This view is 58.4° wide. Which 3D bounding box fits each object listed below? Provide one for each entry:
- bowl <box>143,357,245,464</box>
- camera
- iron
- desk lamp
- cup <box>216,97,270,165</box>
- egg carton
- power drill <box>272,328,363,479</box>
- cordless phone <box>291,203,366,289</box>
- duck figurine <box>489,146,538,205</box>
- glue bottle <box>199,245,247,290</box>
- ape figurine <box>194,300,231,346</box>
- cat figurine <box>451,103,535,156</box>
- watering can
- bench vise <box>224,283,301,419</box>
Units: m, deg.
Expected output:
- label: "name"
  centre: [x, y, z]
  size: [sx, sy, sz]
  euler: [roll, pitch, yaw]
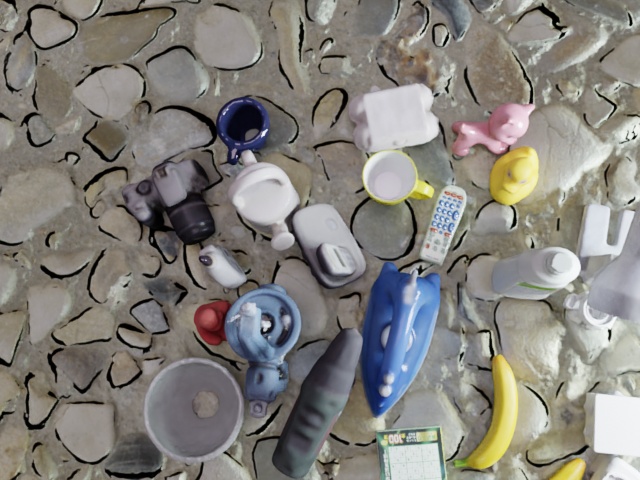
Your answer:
- label: "bowl"
  centre: [-0.201, 0.277, 0.951]
  size: [0.167, 0.075, 0.167]
  euler: [-1, 82, 5]
- label: "camera"
  centre: [-0.252, -0.057, 0.991]
  size: [0.143, 0.101, 0.137]
  euler: [-27, 80, 0]
- label: "iron"
  centre: [0.120, 0.164, 0.907]
  size: [0.118, 0.141, 0.258]
  euler: [13, 83, 7]
- label: "desk lamp"
  centre: [0.463, 0.030, 0.863]
  size: [0.118, 0.213, 0.203]
  euler: [11, 83, 7]
- label: "cup"
  centre: [-0.130, -0.178, 1.002]
  size: [0.091, 0.095, 0.118]
  euler: [14, 83, 7]
- label: "egg carton"
  centre: [0.128, -0.211, 0.998]
  size: [0.150, 0.069, 0.107]
  euler: [-12, 81, 3]
- label: "power drill"
  centre: [0.005, 0.237, 0.872]
  size: [0.075, 0.208, 0.230]
  euler: [25, 84, 8]
- label: "cordless phone"
  centre: [0.008, 0.003, 0.918]
  size: [0.094, 0.185, 0.147]
  euler: [-32, 80, 0]
- label: "duck figurine"
  centre: [0.332, -0.115, 0.959]
  size: [0.077, 0.086, 0.104]
  euler: [31, 85, 9]
- label: "glue bottle"
  centre: [-0.167, 0.039, 0.933]
  size: [0.037, 0.173, 0.078]
  euler: [-35, 80, -1]
- label: "ape figurine"
  centre: [-0.181, 0.135, 0.961]
  size: [0.076, 0.092, 0.078]
  euler: [34, 86, 9]
- label: "cat figurine"
  centre: [0.289, -0.190, 0.958]
  size: [0.127, 0.118, 0.067]
  euler: [-4, 81, 4]
- label: "watering can"
  centre: [-0.087, -0.069, 0.932]
  size: [0.172, 0.194, 0.101]
  euler: [44, 87, 9]
- label: "bench vise"
  centre: [-0.082, 0.166, 0.884]
  size: [0.121, 0.220, 0.207]
  euler: [-16, 81, 2]
